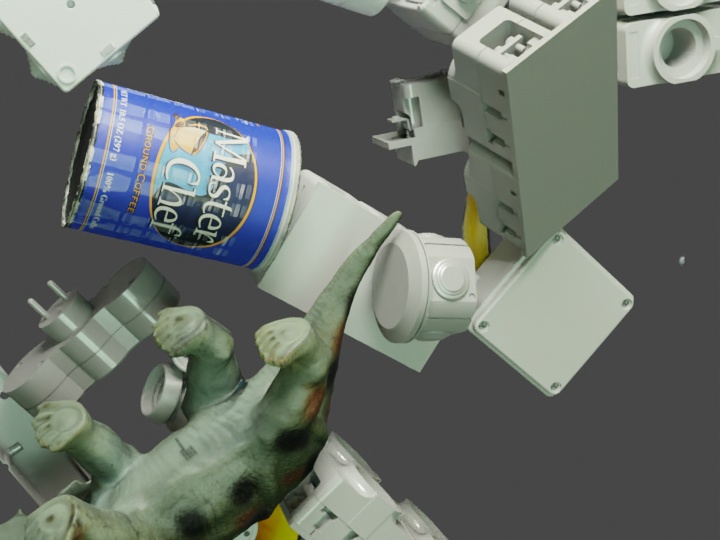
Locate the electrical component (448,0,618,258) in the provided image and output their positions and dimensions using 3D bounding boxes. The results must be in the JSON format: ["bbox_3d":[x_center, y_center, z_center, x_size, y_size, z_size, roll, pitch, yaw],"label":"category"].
[{"bbox_3d":[0.129,-0.113,0.783,0.105,0.060,0.186,-39,143,-18],"label":"electrical component"}]

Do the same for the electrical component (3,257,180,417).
[{"bbox_3d":[-0.205,0.039,0.774,0.138,0.052,0.073,-42,114,-2],"label":"electrical component"}]

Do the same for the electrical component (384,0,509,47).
[{"bbox_3d":[0.068,-0.195,0.765,0.061,0.096,0.061,33,94,-26],"label":"electrical component"}]

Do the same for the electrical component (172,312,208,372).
[{"bbox_3d":[-0.125,0.052,0.806,0.040,0.046,0.040,-5,108,-16],"label":"electrical component"}]

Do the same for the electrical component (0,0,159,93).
[{"bbox_3d":[-0.193,-0.177,0.714,0.100,0.048,0.099,-40,114,-2],"label":"electrical component"}]

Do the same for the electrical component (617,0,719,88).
[{"bbox_3d":[0.281,-0.212,0.847,0.186,0.060,0.105,-12,110,-14],"label":"electrical component"}]

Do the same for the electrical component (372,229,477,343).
[{"bbox_3d":[0.044,0.012,0.761,0.051,0.080,0.080,2,106,-24],"label":"electrical component"}]

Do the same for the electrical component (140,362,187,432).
[{"bbox_3d":[-0.133,0.098,0.819,0.055,0.048,0.066,22,99,-30],"label":"electrical component"}]

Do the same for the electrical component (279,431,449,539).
[{"bbox_3d":[0.014,0.211,0.867,0.060,0.105,0.186,-45,114,-1],"label":"electrical component"}]

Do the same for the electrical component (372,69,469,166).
[{"bbox_3d":[0.051,-0.116,0.814,0.081,0.042,0.063,-14,106,-14],"label":"electrical component"}]

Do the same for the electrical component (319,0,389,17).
[{"bbox_3d":[-0.004,-0.211,0.761,0.047,0.055,0.055,16,101,-25],"label":"electrical component"}]

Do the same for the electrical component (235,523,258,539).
[{"bbox_3d":[-0.113,0.195,0.854,0.055,0.047,0.055,-5,108,-16],"label":"electrical component"}]

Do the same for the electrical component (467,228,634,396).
[{"bbox_3d":[0.148,0.028,0.881,0.109,0.056,0.108,39,92,-24],"label":"electrical component"}]

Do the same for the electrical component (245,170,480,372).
[{"bbox_3d":[0.000,0.000,0.822,0.150,0.062,0.089,29,96,-23],"label":"electrical component"}]
